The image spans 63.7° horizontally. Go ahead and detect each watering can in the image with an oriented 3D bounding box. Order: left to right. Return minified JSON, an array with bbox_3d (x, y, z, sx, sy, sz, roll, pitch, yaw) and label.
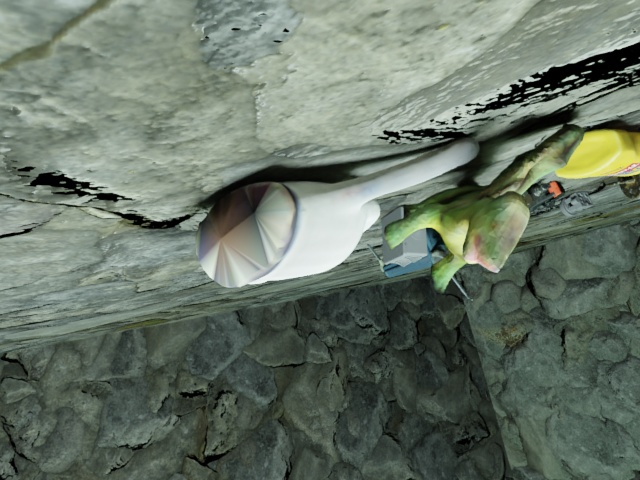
[{"bbox_3d":[0.002,-0.030,0.601,0.343,0.105,0.225,-35,161,32],"label":"watering can"}]

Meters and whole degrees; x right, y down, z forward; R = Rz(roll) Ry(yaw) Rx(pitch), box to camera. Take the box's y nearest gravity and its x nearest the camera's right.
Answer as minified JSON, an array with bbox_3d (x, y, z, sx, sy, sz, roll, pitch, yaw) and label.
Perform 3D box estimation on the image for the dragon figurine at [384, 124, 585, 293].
[{"bbox_3d":[0.227,-0.059,0.651,0.239,0.122,0.417,-37,-176,37],"label":"dragon figurine"}]
